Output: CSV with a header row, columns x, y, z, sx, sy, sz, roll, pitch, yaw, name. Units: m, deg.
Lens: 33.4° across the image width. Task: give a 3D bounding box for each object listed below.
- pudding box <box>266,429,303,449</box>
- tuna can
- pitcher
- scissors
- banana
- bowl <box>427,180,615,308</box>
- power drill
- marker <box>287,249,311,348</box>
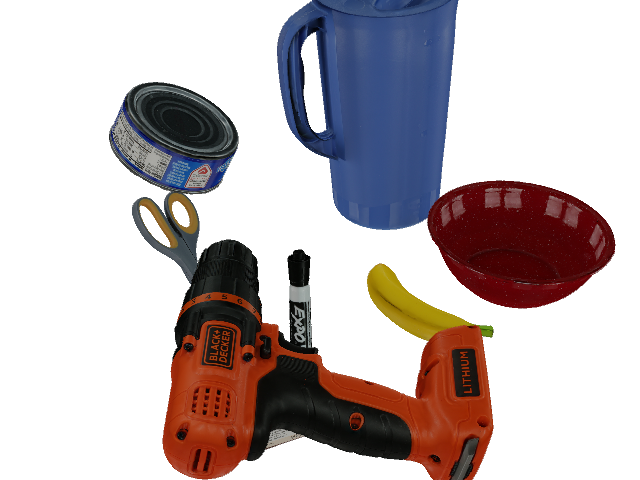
x,y,z,sx,sy,sz,roll,pitch,yaw,name
-0.057,0.165,1.058,0.113,0.039,0.090,-13,29,-40,pudding box
-0.101,-0.072,0.743,0.086,0.034,0.086,21,34,-15,tuna can
0.052,-0.131,1.012,0.149,0.243,0.144,9,37,15,pitcher
-0.139,0.024,1.228,0.016,0.201,0.096,-28,16,39,scissors
0.098,0.071,1.162,0.069,0.037,0.198,4,18,-37,banana
0.171,0.011,0.935,0.162,0.055,0.162,2,34,-2,bowl
0.004,0.075,0.645,0.187,0.057,0.184,9,39,-5,power drill
-0.017,0.065,0.886,0.020,0.121,0.020,-1,21,0,marker
